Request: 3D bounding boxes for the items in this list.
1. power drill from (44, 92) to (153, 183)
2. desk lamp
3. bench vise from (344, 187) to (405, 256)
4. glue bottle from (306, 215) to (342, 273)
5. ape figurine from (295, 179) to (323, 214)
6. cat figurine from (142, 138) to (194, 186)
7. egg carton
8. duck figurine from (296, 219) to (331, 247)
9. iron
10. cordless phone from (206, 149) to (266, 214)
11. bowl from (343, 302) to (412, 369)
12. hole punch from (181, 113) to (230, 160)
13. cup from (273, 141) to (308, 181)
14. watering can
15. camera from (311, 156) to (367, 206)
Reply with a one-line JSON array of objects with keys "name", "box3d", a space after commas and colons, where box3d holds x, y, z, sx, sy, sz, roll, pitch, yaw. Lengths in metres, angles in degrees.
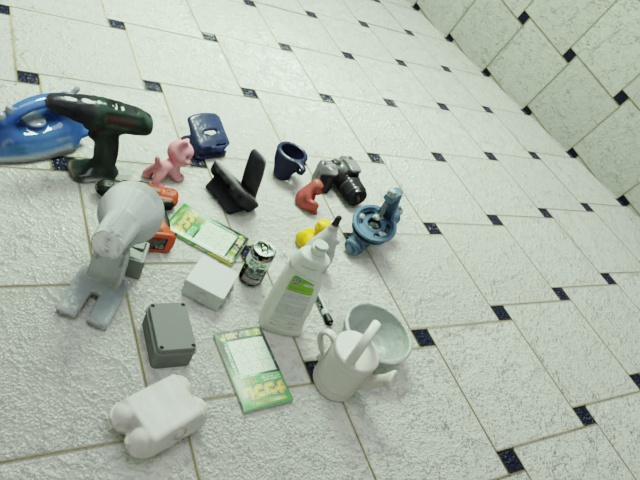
[{"name": "power drill", "box3d": [-0.491, -0.226, 1.260, 0.230, 0.208, 0.075, -8, 52, -39]}, {"name": "desk lamp", "box3d": [-0.380, 0.020, 1.058, 0.118, 0.213, 0.203, 22, 39, -11]}, {"name": "bench vise", "box3d": [0.163, -0.074, 1.519, 0.121, 0.219, 0.208, 32, 38, 1]}, {"name": "glue bottle", "box3d": [0.013, 0.005, 1.370, 0.078, 0.173, 0.037, 19, 39, -14]}, {"name": "ape figurine", "box3d": [-0.021, -0.126, 1.559, 0.076, 0.092, 0.078, 28, 38, -4]}, {"name": "cat figurine", "box3d": [-0.358, -0.198, 1.392, 0.067, 0.117, 0.128, 41, 39, 13]}, {"name": "egg carton", "box3d": [-0.265, 0.292, 0.951, 0.107, 0.069, 0.151, 46, 40, 19]}, {"name": "duck figurine", "box3d": [-0.004, -0.017, 1.454, 0.105, 0.086, 0.077, 3, 45, -31]}, {"name": "iron", "box3d": [-0.634, -0.259, 1.256, 0.118, 0.141, 0.259, 40, 39, 12]}, {"name": "cordless phone", "box3d": [-0.196, -0.169, 1.413, 0.147, 0.185, 0.094, 45, 40, 17]}, {"name": "bowl", "box3d": [0.116, 0.224, 1.277, 0.168, 0.074, 0.167, 19, 39, -16]}, {"name": "hole punch", "box3d": [-0.301, -0.281, 1.543, 0.109, 0.091, 0.101, -20, 60, -45]}, {"name": "cup", "box3d": [-0.085, -0.204, 1.600, 0.092, 0.095, 0.117, -10, 53, -40]}, {"name": "watering can", "box3d": [0.075, 0.234, 1.140, 0.173, 0.194, 0.101, 25, 38, -8]}, {"name": "camera", "box3d": [0.072, -0.173, 1.665, 0.144, 0.100, 0.136, -3, 49, -36]}]
